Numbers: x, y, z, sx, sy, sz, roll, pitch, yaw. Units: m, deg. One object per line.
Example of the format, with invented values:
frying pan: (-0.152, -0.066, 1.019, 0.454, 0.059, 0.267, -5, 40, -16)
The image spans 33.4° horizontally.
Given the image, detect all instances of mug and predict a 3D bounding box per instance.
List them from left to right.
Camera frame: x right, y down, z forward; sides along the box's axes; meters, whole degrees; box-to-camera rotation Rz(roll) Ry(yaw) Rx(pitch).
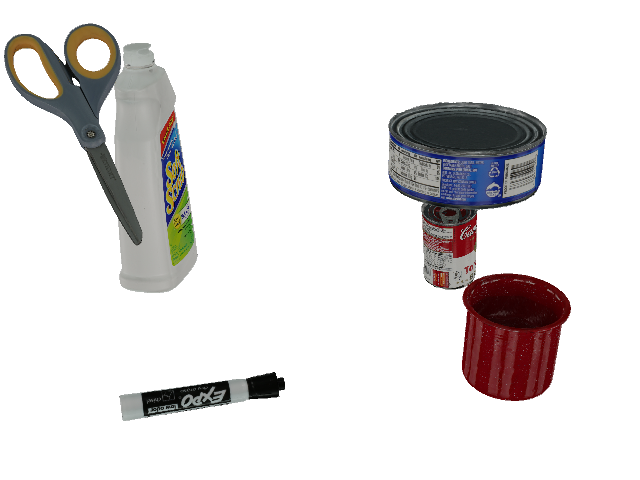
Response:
mug: (0.168, 0.081, 0.954, 0.093, 0.081, 0.117, -1, 30, -4)

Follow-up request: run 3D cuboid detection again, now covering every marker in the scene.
marker: (-0.086, 0.114, 0.783, 0.121, 0.020, 0.020, -7, 1, -11)

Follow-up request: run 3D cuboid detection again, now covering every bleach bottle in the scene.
bleach bottle: (-0.180, -0.078, 1.116, 0.068, 0.251, 0.102, 4, 26, 15)

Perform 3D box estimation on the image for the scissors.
scissors: (-0.162, -0.093, 0.810, 0.096, 0.202, 0.016, -36, -17, -22)

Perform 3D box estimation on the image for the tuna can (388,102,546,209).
tuna can: (0.080, -0.048, 0.589, 0.086, 0.034, 0.086, 0, 25, 0)

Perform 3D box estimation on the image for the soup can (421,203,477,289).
soup can: (0.160, 0.002, 1.326, 0.068, 0.102, 0.068, -3, 35, 2)
